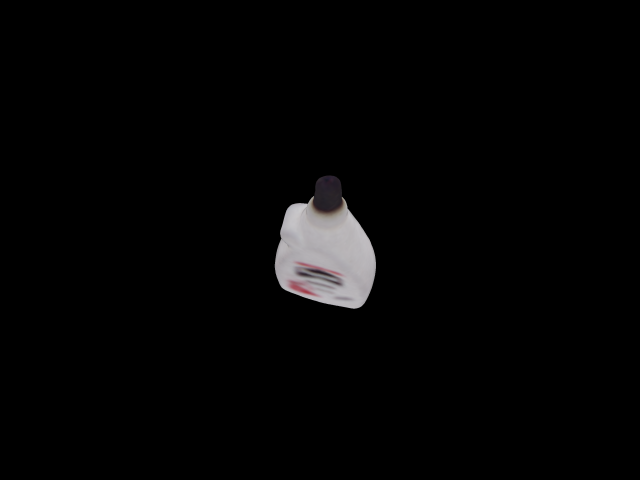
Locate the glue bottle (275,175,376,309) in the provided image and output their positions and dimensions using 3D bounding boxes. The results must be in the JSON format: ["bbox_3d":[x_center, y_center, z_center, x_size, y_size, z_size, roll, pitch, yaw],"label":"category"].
[{"bbox_3d":[0.004,0.001,0.400,0.078,0.173,0.037,11,66,5],"label":"glue bottle"}]
